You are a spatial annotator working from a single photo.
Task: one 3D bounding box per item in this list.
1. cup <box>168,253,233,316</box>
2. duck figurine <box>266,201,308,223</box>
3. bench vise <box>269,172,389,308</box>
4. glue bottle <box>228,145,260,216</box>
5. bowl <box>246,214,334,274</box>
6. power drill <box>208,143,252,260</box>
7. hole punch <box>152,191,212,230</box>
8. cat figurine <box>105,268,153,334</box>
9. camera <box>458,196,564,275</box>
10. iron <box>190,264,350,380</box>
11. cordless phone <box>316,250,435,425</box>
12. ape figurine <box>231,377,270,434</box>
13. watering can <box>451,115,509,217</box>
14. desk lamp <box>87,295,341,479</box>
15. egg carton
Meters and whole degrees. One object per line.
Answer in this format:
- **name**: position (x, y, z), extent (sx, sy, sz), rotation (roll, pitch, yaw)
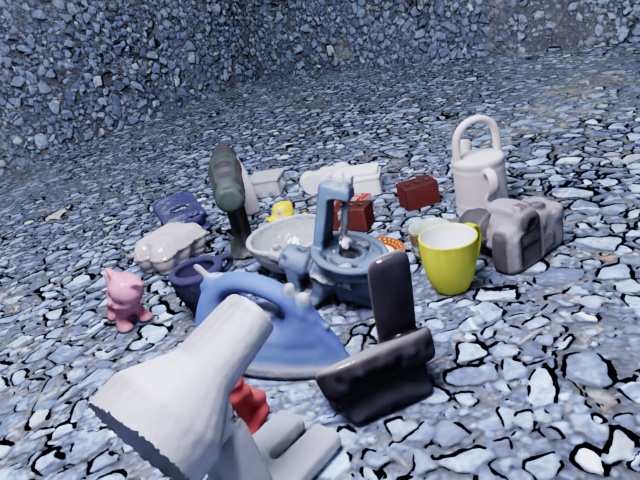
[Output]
- **cup**: position (-0.189, 0.080, 0.973), extent (0.118, 0.095, 0.091), rotation (-31, 29, -35)
- **duck figurine**: position (-0.067, -0.041, 1.190), extent (0.105, 0.086, 0.077), rotation (-25, 26, -25)
- **bench vise**: position (0.006, 0.008, 0.877), extent (0.207, 0.220, 0.121), rotation (-8, 24, 11)
- **glue bottle**: position (-0.194, -0.147, 1.383), extent (0.037, 0.173, 0.077), rotation (-27, 27, -28)
- **bowl**: position (-0.049, 0.017, 1.068), extent (0.167, 0.075, 0.167), rotation (-11, 24, 5)
- **power drill**: position (-0.177, -0.076, 1.173), extent (0.075, 0.209, 0.229), rotation (-16, 24, -6)
- **hole punch**: position (-0.327, -0.059, 1.357), extent (0.109, 0.091, 0.100), rotation (-26, 27, -26)
- **cat figurine**: position (-0.344, 0.092, 0.998), extent (0.067, 0.118, 0.127), rotation (-28, 28, -30)
- **camera**: position (0.307, -0.026, 0.947), extent (0.143, 0.101, 0.136), rotation (-27, 27, -28)
- **iron**: position (-0.074, 0.104, 0.803), extent (0.257, 0.142, 0.119), rotation (3, 29, 32)
- **cordless phone**: position (0.057, 0.107, 0.676), extent (0.148, 0.185, 0.094), rotation (-21, 25, -18)
- **ape figurine**: position (-0.101, 0.194, 0.679), extent (0.078, 0.092, 0.076), rotation (-22, 25, -19)
- **watering can**: position (0.298, -0.144, 1.096), extent (0.101, 0.194, 0.172), rotation (-23, 25, -20)
- **desk lamp**: position (-0.096, 0.175, 0.567), extent (0.117, 0.214, 0.204), rotation (8, 32, 40)
- **egg carton**: position (-0.317, 0.014, 1.218), extent (0.107, 0.069, 0.151), rotation (3, 28, 32)
